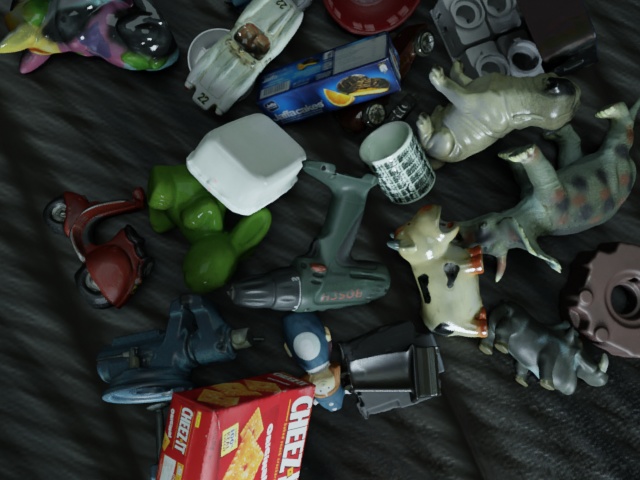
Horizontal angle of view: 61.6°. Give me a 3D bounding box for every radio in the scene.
[{"bbox_3d":[0.341,-0.311,0.772,0.073,0.229,0.131,-23,88,30],"label":"radio"}]

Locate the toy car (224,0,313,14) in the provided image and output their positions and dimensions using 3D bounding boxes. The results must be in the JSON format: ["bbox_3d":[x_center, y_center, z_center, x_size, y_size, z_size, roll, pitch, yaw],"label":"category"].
[{"bbox_3d":[-0.061,-0.378,0.805,0.162,0.109,0.102,-36,105,0],"label":"toy car"}]

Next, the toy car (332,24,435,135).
[{"bbox_3d":[0.099,-0.242,0.809,0.053,0.089,0.202,42,77,-33],"label":"toy car"}]

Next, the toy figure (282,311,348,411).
[{"bbox_3d":[-0.007,0.173,0.762,0.064,0.058,0.154,-25,86,31],"label":"toy figure"}]

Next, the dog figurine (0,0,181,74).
[{"bbox_3d":[-0.336,-0.289,0.766,0.219,0.108,0.191,-32,89,-4],"label":"dog figurine"}]

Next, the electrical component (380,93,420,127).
[{"bbox_3d":[0.122,-0.194,0.815,0.021,0.063,0.094,44,80,1],"label":"electrical component"}]

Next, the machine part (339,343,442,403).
[{"bbox_3d":[0.096,0.180,0.722,0.139,0.039,0.084,1,88,-6],"label":"machine part"}]

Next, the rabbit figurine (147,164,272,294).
[{"bbox_3d":[-0.154,-0.008,0.742,0.159,0.121,0.170,-6,68,-27],"label":"rabbit figurine"}]

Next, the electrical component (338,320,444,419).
[{"bbox_3d":[0.105,0.178,0.770,0.134,0.058,0.115,-19,87,-7],"label":"electrical component"}]

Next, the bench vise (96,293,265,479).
[{"bbox_3d":[-0.185,0.200,0.699,0.224,0.128,0.240,-8,66,1],"label":"bench vise"}]

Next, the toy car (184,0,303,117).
[{"bbox_3d":[-0.105,-0.263,0.752,0.073,0.056,0.201,41,82,-13],"label":"toy car"}]

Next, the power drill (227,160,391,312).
[{"bbox_3d":[-0.002,-0.002,0.734,0.232,0.086,0.207,8,87,-25],"label":"power drill"}]

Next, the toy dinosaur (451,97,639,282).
[{"bbox_3d":[0.384,-0.079,0.804,0.405,0.131,0.192,-24,98,-12],"label":"toy dinosaur"}]

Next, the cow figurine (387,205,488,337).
[{"bbox_3d":[0.168,0.044,0.764,0.127,0.085,0.194,-7,105,14],"label":"cow figurine"}]

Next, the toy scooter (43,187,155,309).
[{"bbox_3d":[-0.288,-0.002,0.749,0.135,0.075,0.184,-29,82,-9],"label":"toy scooter"}]

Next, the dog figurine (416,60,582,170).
[{"bbox_3d":[0.246,-0.159,0.756,0.191,0.172,0.121,26,44,27],"label":"dog figurine"}]

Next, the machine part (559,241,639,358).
[{"bbox_3d":[0.459,0.089,0.815,0.179,0.056,0.179,1,82,-7],"label":"machine part"}]

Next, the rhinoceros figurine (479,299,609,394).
[{"bbox_3d":[0.329,0.161,0.790,0.190,0.073,0.112,33,71,1],"label":"rhinoceros figurine"}]

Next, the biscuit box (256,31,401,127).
[{"bbox_3d":[0.010,-0.223,0.761,0.203,0.062,0.059,-11,56,23],"label":"biscuit box"}]
